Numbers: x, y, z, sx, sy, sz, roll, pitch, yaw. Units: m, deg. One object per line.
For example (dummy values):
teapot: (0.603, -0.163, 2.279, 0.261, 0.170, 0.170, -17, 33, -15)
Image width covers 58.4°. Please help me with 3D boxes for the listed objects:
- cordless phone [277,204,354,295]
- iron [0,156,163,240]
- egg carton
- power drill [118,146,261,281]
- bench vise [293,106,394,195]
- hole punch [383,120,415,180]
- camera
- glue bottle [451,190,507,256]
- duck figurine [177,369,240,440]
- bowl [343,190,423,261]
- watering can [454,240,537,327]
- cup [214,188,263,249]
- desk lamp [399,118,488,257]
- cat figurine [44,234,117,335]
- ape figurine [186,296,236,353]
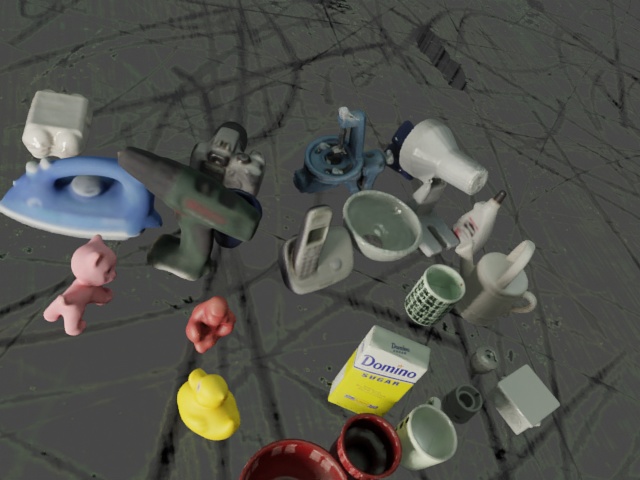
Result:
cordless phone: (0.009, 0.004, 1.001, 0.148, 0.185, 0.094, -20, 62, -34)
iron: (-0.387, -0.088, 0.937, 0.259, 0.141, 0.118, 2, 51, -22)
egg carton: (-0.478, -0.212, 1.053, 0.107, 0.069, 0.150, 5, 50, -20)
power drill: (-0.218, -0.033, 0.918, 0.230, 0.208, 0.075, 20, 47, -7)
bench vise: (0.061, -0.189, 1.162, 0.208, 0.219, 0.121, -24, 64, -36)
hole punch: (0.209, -0.211, 1.333, 0.101, 0.091, 0.109, 32, 47, 5)
camera: (-0.170, -0.174, 1.132, 0.143, 0.100, 0.137, 19, 47, -7)
glue bottle: (0.336, -0.043, 1.189, 0.037, 0.173, 0.078, -15, 59, -32)
duck figurine: (-0.152, 0.227, 0.811, 0.104, 0.086, 0.078, 43, 49, 15)
bowl: (0.114, -0.016, 1.138, 0.168, 0.074, 0.167, 12, 48, -14)
watering can: (0.331, 0.069, 1.078, 0.173, 0.194, 0.101, 20, 47, -6)
cup: (-0.166, -0.038, 1.023, 0.117, 0.095, 0.092, 41, 48, 13)
desk lamp: (0.242, -0.112, 1.179, 0.118, 0.213, 0.203, -20, 62, -34)
cat figurine: (-0.347, 0.058, 0.848, 0.067, 0.117, 0.128, 27, 46, 1)
ape figurine: (-0.167, 0.121, 0.890, 0.078, 0.092, 0.076, 3, 51, -21)
